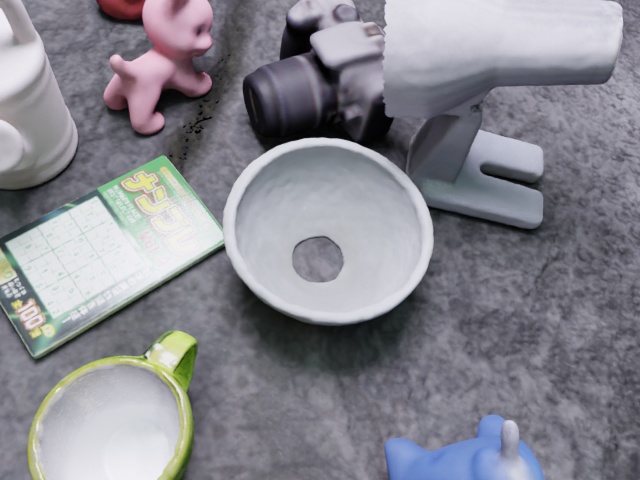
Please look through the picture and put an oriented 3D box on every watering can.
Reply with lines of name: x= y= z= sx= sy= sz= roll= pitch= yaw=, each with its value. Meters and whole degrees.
watering can: x=-0.254 y=-0.125 z=0.434 sx=0.172 sy=0.194 sz=0.101 roll=44 pitch=65 yaw=14

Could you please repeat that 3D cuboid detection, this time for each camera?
camera: x=-0.007 y=-0.163 z=0.546 sx=0.137 sy=0.101 sz=0.143 roll=-21 pitch=68 yaw=-18

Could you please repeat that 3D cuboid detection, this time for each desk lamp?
desk lamp: x=0.134 y=-0.122 z=0.484 sx=0.203 sy=0.213 sz=0.118 roll=13 pitch=62 yaw=-2

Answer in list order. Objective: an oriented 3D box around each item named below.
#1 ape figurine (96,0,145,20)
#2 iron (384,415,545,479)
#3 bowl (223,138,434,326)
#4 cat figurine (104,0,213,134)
ape figurine: x=-0.196 y=-0.277 z=0.580 sx=0.076 sy=0.092 sz=0.077 roll=-21 pitch=68 yaw=-18
iron: x=0.125 y=0.235 z=0.340 sx=0.119 sy=0.141 sz=0.258 roll=-9 pitch=65 yaw=-13
bowl: x=0.004 y=0.002 z=0.478 sx=0.167 sy=0.075 sz=0.167 roll=4 pitch=62 yaw=-7
cat figurine: x=-0.143 y=-0.179 z=0.523 sx=0.067 sy=0.118 sz=0.128 roll=35 pitch=63 yaw=10
